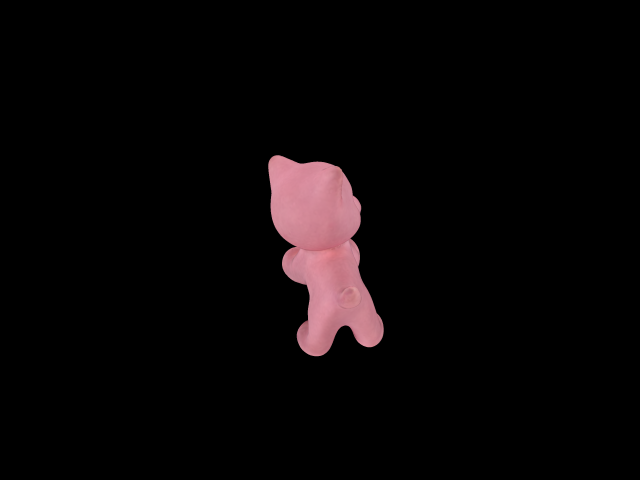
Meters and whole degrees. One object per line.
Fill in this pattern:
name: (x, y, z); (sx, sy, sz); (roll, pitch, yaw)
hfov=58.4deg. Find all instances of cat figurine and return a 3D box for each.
cat figurine: (0.004, 0.001, 0.400); (0.067, 0.118, 0.127); (-14, 57, -8)
